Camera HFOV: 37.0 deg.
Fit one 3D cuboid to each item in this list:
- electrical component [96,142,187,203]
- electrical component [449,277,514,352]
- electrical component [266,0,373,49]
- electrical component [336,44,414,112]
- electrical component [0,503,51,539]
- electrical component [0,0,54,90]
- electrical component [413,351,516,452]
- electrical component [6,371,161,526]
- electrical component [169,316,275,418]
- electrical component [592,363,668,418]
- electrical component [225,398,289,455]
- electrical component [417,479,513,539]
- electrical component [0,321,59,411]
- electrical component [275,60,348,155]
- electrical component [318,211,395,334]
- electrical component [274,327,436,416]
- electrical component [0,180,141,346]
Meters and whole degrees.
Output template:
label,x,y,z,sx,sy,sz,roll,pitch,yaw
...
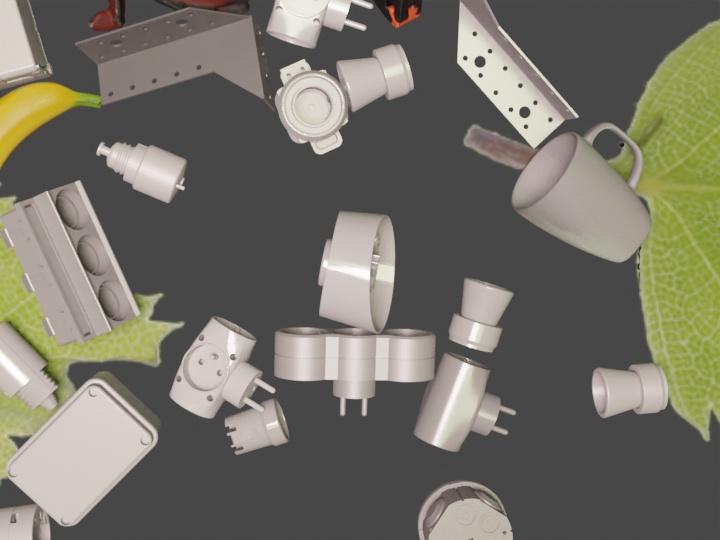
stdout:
label,x,y,z,sx,sy,sz,roll,pitch,yaw
electrical component,-0.182,-0.086,0.901,0.078,0.040,0.040,23,93,-6
electrical component,0.104,0.039,0.934,0.045,0.045,0.055,16,94,-6
electrical component,-0.029,-0.223,0.898,0.079,0.044,0.077,17,94,-6
electrical component,0.013,-0.162,0.907,0.055,0.045,0.045,-19,97,-3
electrical component,-0.294,0.228,0.915,0.047,0.055,0.055,-4,96,-1
electrical component,-0.297,-0.197,0.870,0.061,0.061,0.096,-16,97,-3
electrical component,0.097,0.121,0.941,0.079,0.044,0.077,21,93,-6
electrical component,-0.233,0.150,0.910,0.113,0.057,0.078,-45,97,0
electrical component,-0.110,0.092,0.916,0.079,0.044,0.077,30,93,10
electrical component,0.239,0.106,0.952,0.055,0.045,0.045,-5,96,-5
electrical component,-0.089,0.136,0.931,0.046,0.040,0.040,-19,97,3
electrical component,0.093,0.229,0.948,0.080,0.051,0.080,0,95,-5
electrical component,-0.286,0.087,0.907,0.043,0.043,0.081,-42,97,0
electrical component,-0.040,-0.136,0.899,0.058,0.057,0.078,-25,97,-2
electrical component,0.000,0.000,0.898,0.064,0.099,0.099,11,94,1
electrical component,-0.005,0.089,0.926,0.138,0.052,0.073,1,95,-5
electrical component,-0.241,-0.003,0.888,0.063,0.079,0.121,-20,98,27
